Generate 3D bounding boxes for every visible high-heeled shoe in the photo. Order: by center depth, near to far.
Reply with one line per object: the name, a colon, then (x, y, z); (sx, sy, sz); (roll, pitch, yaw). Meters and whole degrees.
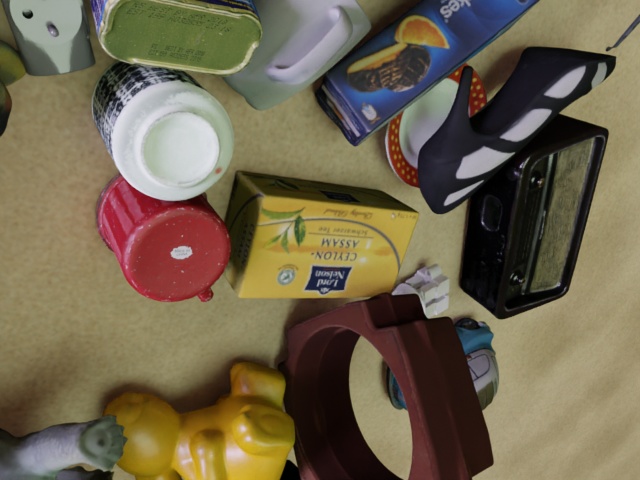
high-heeled shoe: (0.205, -0.111, 0.540); (0.249, 0.086, 0.145); (-14, 123, -25)

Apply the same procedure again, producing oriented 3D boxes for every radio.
radio: (0.246, -0.024, 0.638); (0.131, 0.073, 0.229); (-17, 122, -23)

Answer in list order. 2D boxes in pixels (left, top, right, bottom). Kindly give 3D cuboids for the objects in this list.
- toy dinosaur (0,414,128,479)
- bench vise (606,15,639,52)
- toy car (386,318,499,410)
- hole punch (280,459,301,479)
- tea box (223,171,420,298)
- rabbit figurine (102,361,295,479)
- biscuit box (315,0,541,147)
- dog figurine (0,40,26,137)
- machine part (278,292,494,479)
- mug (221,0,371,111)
toy dinosaur: (-0.293, 0.165, 0.384); (0.404, 0.131, 0.192); (38, 130, -24)
bench vise: (0.299, -0.269, 0.429); (0.129, 0.241, 0.223); (-49, 125, 2)
toy car: (0.172, 0.177, 0.686); (0.162, 0.103, 0.109); (-20, 125, -19)
hole punch: (-0.069, 0.299, 0.596); (0.116, 0.142, 0.092); (9, 84, -17)
tea box: (-0.001, -0.002, 0.504); (0.169, 0.068, 0.098); (2, 114, -33)
rabbit figurine: (-0.127, 0.194, 0.527); (0.173, 0.122, 0.162); (14, 118, -21)
biscuit box: (0.093, -0.167, 0.462); (0.203, 0.059, 0.063); (-39, 94, -9)
dog figurine: (-0.260, -0.124, 0.266); (0.108, 0.192, 0.219); (-49, 164, -3)
machine part: (0.054, 0.163, 0.523); (0.087, 0.201, 0.201); (-4, 162, -38)
mug: (-0.022, -0.143, 0.395); (0.107, 0.110, 0.080); (-42, 136, 13)
